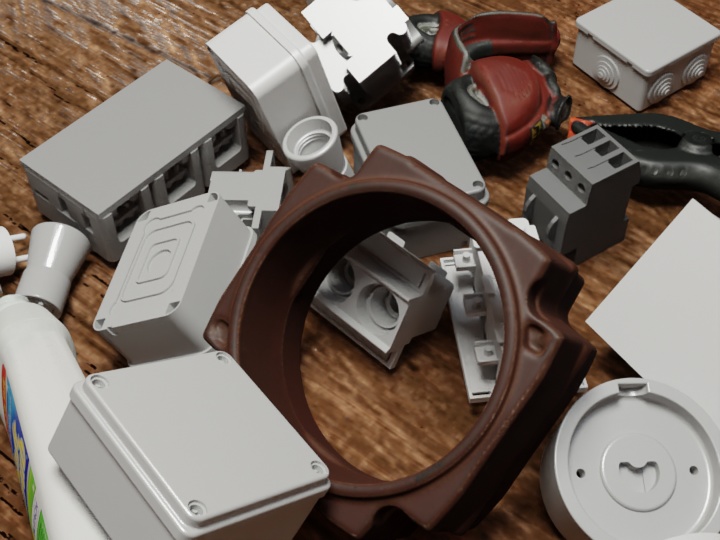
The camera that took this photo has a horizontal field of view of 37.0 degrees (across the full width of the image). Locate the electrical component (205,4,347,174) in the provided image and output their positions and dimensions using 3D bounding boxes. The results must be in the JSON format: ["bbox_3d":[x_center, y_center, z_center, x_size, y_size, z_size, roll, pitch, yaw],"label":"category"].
[{"bbox_3d":[-0.063,-0.141,0.838,0.057,0.113,0.078,-38,58,-8],"label":"electrical component"}]

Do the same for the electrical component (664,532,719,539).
[{"bbox_3d":[0.175,0.190,0.579,0.099,0.099,0.064,-10,45,-8],"label":"electrical component"}]

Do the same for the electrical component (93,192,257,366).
[{"bbox_3d":[-0.122,0.010,0.737,0.078,0.057,0.113,-13,44,28],"label":"electrical component"}]

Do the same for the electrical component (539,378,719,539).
[{"bbox_3d":[0.161,0.125,0.648,0.108,0.060,0.108,3,68,-7],"label":"electrical component"}]

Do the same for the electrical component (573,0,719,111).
[{"bbox_3d":[0.243,-0.190,0.924,0.100,0.048,0.099,-29,56,-22],"label":"electrical component"}]

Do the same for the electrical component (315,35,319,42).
[{"bbox_3d":[-0.001,-0.189,0.932,0.065,0.044,0.044,28,55,16],"label":"electrical component"}]

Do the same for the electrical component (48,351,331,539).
[{"bbox_3d":[-0.091,0.103,0.579,0.109,0.056,0.109,45,29,26],"label":"electrical component"}]

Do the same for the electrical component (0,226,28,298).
[{"bbox_3d":[-0.276,-0.010,0.778,0.079,0.044,0.077,-14,64,-38],"label":"electrical component"}]

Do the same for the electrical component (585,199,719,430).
[{"bbox_3d":[0.250,0.058,0.672,0.105,0.060,0.186,-52,56,16],"label":"electrical component"}]

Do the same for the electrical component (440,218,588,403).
[{"bbox_3d":[0.104,0.027,0.734,0.079,0.063,0.121,-5,50,-4],"label":"electrical component"}]

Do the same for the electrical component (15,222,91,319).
[{"bbox_3d":[-0.223,0.004,0.772,0.044,0.044,0.065,5,55,5],"label":"electrical component"}]

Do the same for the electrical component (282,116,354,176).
[{"bbox_3d":[-0.027,-0.080,0.823,0.044,0.065,0.044,-12,51,15],"label":"electrical component"}]

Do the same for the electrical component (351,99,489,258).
[{"bbox_3d":[0.044,-0.071,0.820,0.078,0.057,0.113,-14,51,-11],"label":"electrical component"}]

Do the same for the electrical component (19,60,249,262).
[{"bbox_3d":[-0.169,-0.084,0.830,0.089,0.061,0.150,32,57,25],"label":"electrical component"}]

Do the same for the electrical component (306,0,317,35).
[{"bbox_3d":[-0.019,-0.256,0.981,0.056,0.050,0.089,-10,51,-8],"label":"electrical component"}]

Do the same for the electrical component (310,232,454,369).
[{"bbox_3d":[0.000,0.000,0.753,0.121,0.078,0.063,37,30,27],"label":"electrical component"}]

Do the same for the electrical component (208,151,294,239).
[{"bbox_3d":[-0.084,-0.048,0.813,0.064,0.042,0.081,1,49,6],"label":"electrical component"}]
